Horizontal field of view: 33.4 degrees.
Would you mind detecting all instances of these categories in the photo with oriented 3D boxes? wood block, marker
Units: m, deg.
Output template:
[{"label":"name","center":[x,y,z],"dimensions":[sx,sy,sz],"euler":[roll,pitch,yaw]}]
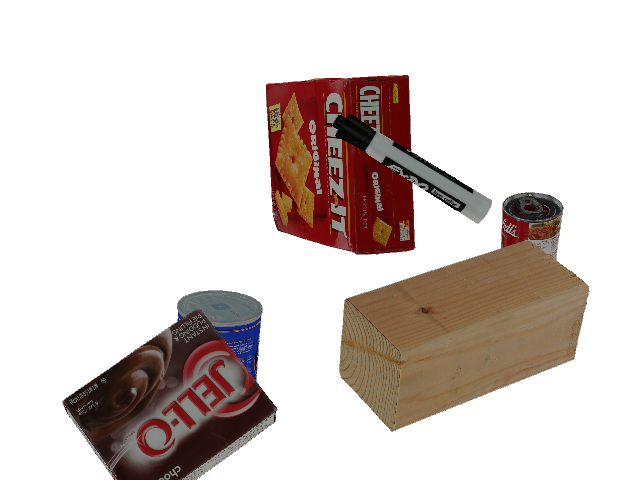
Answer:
[{"label":"wood block","center":[0.129,0.081,0.963],"dimensions":[0.205,0.090,0.091],"euler":[-16,37,-26]},{"label":"marker","center":[0.061,-0.051,0.726],"dimensions":[0.121,0.020,0.020],"euler":[32,-2,-4]}]

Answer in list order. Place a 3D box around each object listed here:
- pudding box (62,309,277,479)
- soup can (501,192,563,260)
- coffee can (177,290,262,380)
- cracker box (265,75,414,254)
[{"label":"pudding box","center":[-0.099,0.114,0.710],"dimensions":[0.113,0.090,0.039],"euler":[-35,-19,-15]},{"label":"soup can","center":[0.243,0.004,1.235],"dimensions":[0.068,0.102,0.068],"euler":[-2,30,1]},{"label":"coffee can","center":[-0.126,0.144,1.302],"dimensions":[0.103,0.140,0.103],"euler":[4,18,-2]},{"label":"cracker box","center":[0.014,-0.080,1.068],"dimensions":[0.072,0.164,0.214],"euler":[-7,9,-22]}]
